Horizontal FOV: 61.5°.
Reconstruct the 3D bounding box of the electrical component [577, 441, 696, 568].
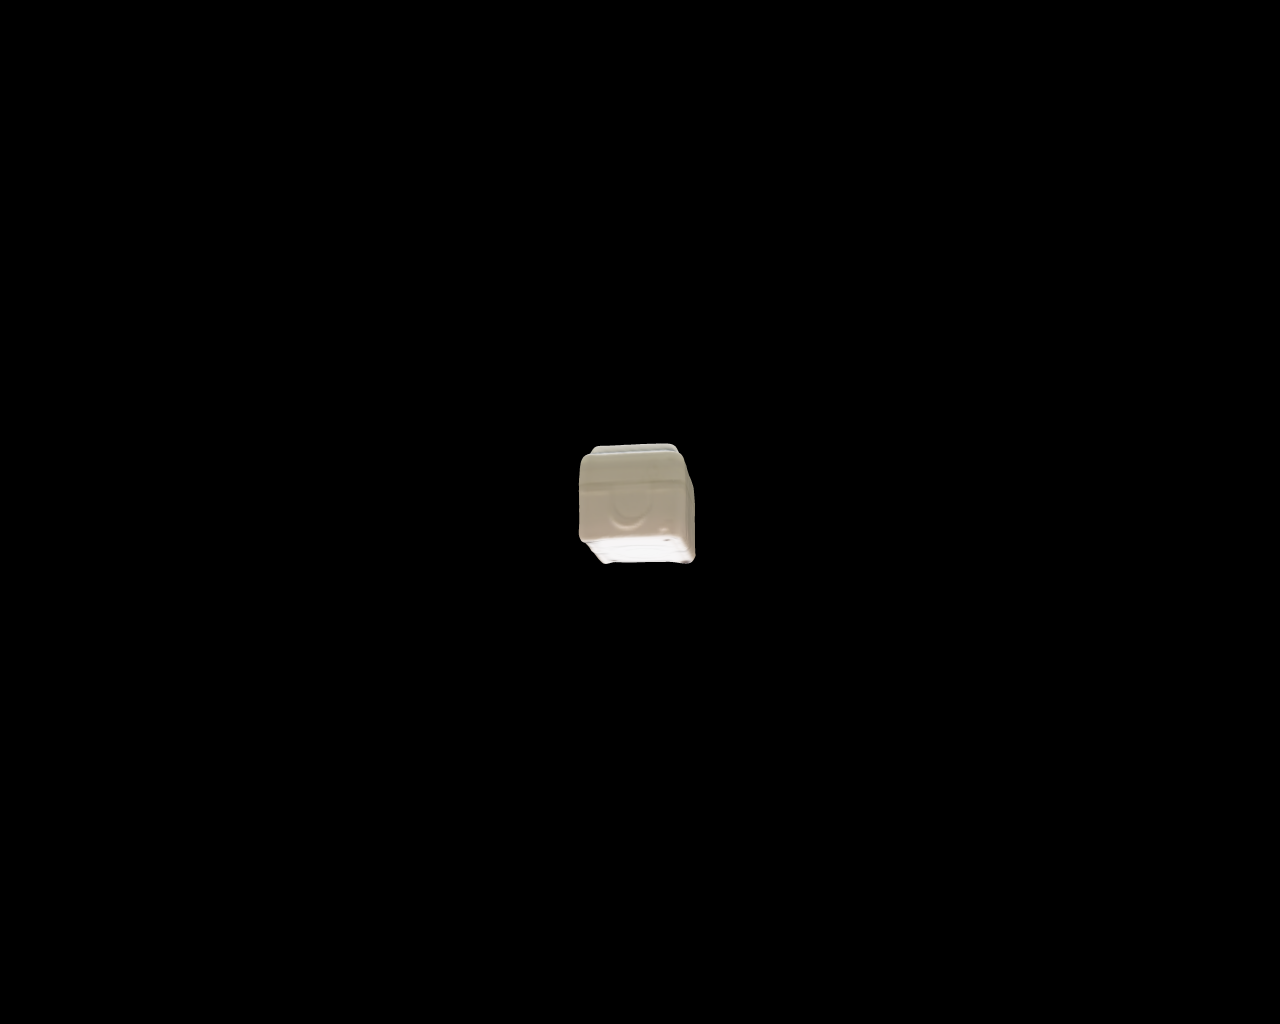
[{"bbox_3d":[0.001,-0.003,0.650,0.062,0.061,0.096,-2,-14,7],"label":"electrical component"}]
